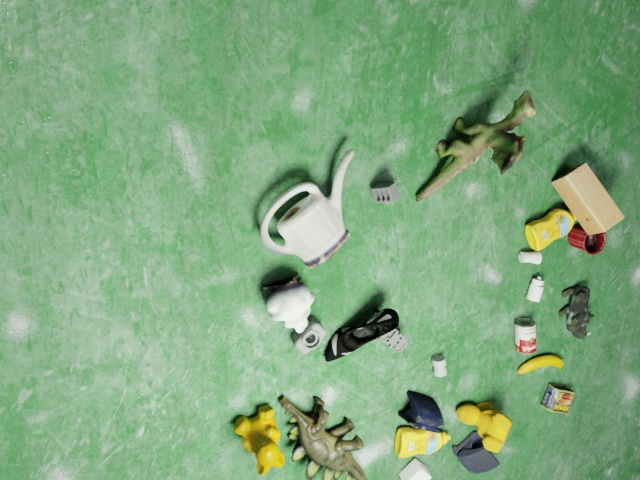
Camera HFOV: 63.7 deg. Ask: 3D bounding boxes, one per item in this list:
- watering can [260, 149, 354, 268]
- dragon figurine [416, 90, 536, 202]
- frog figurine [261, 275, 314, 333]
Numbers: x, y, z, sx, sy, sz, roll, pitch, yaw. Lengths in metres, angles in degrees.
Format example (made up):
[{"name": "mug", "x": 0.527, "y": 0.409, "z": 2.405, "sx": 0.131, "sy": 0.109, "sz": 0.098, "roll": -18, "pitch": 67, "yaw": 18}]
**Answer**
[{"name": "watering can", "x": 0.004, "y": -0.071, "z": 1.402, "sx": 0.349, "sy": 0.105, "sz": 0.221, "roll": -39, "pitch": 111, "yaw": -6}, {"name": "dragon figurine", "x": 0.454, "y": -0.245, "z": 1.442, "sx": 0.121, "sy": 0.245, "sz": 0.411, "roll": 37, "pitch": 88, "yaw": -27}, {"name": "frog figurine", "x": -0.079, "y": 0.190, "z": 1.428, "sx": 0.139, "sy": 0.122, "sz": 0.159, "roll": -21, "pitch": 97, "yaw": -32}]
